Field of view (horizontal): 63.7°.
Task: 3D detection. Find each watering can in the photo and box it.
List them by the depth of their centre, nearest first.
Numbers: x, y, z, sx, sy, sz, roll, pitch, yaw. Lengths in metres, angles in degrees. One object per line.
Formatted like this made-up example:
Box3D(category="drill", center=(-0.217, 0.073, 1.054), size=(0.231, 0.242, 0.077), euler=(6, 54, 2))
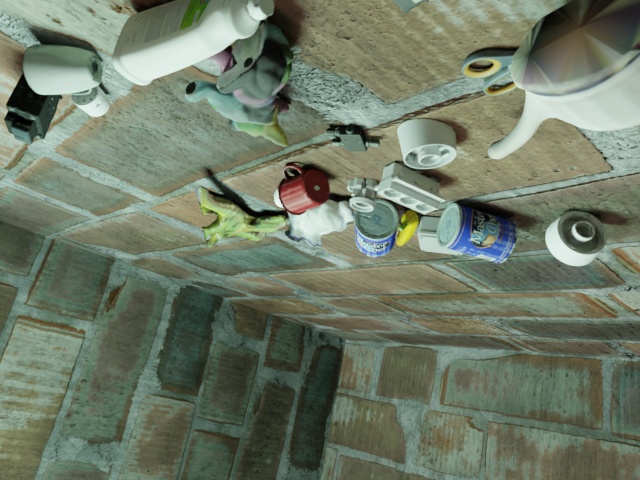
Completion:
Box3D(category="watering can", center=(0.311, -0.182, 0.626), size=(0.223, 0.105, 0.344), euler=(14, 158, -38))

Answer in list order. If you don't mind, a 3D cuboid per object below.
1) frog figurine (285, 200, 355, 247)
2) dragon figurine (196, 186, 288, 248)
Box3D(category="frog figurine", center=(0.004, -0.063, 1.261), size=(0.136, 0.126, 0.157), euler=(35, 124, -25))
Box3D(category="dragon figurine", center=(-0.209, -0.066, 1.420), size=(0.243, 0.124, 0.405), euler=(-3, 166, -10))
